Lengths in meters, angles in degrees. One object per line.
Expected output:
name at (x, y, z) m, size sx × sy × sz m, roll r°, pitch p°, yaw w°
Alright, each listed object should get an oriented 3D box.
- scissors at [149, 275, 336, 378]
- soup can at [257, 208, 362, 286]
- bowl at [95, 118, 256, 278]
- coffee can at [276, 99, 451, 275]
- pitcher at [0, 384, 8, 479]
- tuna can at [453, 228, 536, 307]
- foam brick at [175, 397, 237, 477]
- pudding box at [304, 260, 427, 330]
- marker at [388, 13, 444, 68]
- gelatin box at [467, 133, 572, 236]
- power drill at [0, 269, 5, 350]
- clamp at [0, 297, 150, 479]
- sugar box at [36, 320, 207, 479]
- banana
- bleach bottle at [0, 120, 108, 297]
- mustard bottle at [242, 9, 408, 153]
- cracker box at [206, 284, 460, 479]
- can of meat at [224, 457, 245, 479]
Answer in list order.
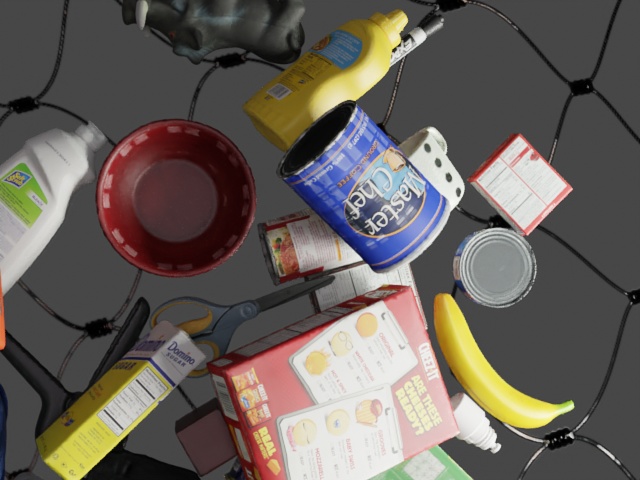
scissors at (-0.077, 0.091, 1.101) m, size 0.202 × 0.016 × 0.096 m, roll -6°, pitch 101°, yaw 11°
soup can at (-0.007, 0.001, 1.113) m, size 0.102 × 0.068 × 0.068 m, roll -16°, pitch 92°, yaw -9°
bowl at (-0.148, -0.042, 1.100) m, size 0.162 × 0.055 × 0.162 m, roll 0°, pitch 89°, yaw -8°
coffee can at (0.043, -0.050, 1.030) m, size 0.140 × 0.103 × 0.103 m, roll 45°, pitch 84°, yaw -18°
pitcher at (-0.428, 0.195, 1.006) m, size 0.243 × 0.145 × 0.149 m, roll 2°, pitch 134°, yaw 0°
tuna can at (0.188, 0.030, 1.157) m, size 0.086 × 0.034 × 0.086 m, roll 0°, pitch 90°, yaw -8°
foam brick at (-0.114, 0.200, 1.092) m, size 0.051 × 0.078 × 0.053 m, roll -30°, pitch 94°, yaw -6°
pudding box at (0.049, 0.067, 1.136) m, size 0.113 × 0.039 × 0.090 m, roll -16°, pitch 92°, yaw -10°
marker at (0.085, -0.205, 1.152) m, size 0.121 × 0.020 × 0.020 m, roll -37°, pitch 95°, yaw -7°
gelatin box at (0.217, -0.061, 1.164) m, size 0.089 × 0.030 × 0.073 m, roll 45°, pitch 85°, yaw -5°
power drill at (-0.387, 0.078, 0.971) m, size 0.187 × 0.057 × 0.184 m, roll -10°, pitch 62°, yaw -5°
clamp at (-0.238, 0.161, 1.095) m, size 0.164 × 0.036 × 0.210 m, roll -14°, pitch 95°, yaw -14°
sugar box at (-0.195, 0.154, 1.040) m, size 0.176 × 0.093 × 0.048 m, roll -47°, pitch 106°, yaw -12°
banana at (0.183, 0.144, 1.158) m, size 0.197 × 0.037 × 0.069 m, roll 42°, pitch 66°, yaw -7°
bleach bottle at (-0.307, -0.018, 1.074) m, size 0.102 × 0.068 × 0.250 m, roll 45°, pitch 82°, yaw -3°
mustard bottle at (0.015, -0.173, 1.105) m, size 0.191 × 0.096 × 0.058 m, roll -41°, pitch 125°, yaw -7°
cracker box at (0.013, 0.157, 1.058) m, size 0.213 × 0.072 × 0.164 m, roll -23°, pitch 100°, yaw -22°
can of meat at (-0.036, 0.233, 1.114) m, size 0.102 × 0.057 × 0.084 m, roll 28°, pitch 84°, yaw -8°
